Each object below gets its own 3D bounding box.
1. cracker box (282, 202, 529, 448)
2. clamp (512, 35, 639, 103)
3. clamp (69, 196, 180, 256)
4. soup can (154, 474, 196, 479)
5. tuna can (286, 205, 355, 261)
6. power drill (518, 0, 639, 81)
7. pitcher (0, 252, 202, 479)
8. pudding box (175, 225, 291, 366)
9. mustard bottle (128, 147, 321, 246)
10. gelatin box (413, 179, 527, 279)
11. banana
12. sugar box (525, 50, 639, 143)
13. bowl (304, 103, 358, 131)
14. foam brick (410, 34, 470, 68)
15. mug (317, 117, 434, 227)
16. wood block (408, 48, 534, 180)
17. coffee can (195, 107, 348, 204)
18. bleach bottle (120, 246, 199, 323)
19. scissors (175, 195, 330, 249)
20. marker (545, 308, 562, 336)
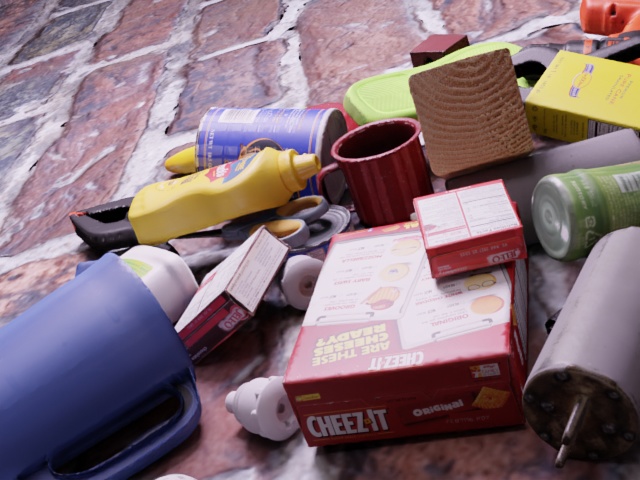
[{"bbox_3d":[0.076,0.061,0.825,0.164,0.072,0.213,-10,28,17],"label":"cracker box"},{"bbox_3d":[0.257,-0.170,1.101,0.172,0.039,0.120,20,69,28],"label":"clamp"},{"bbox_3d":[-0.191,-0.024,1.211,0.210,0.036,0.164,5,34,34],"label":"clamp"},{"bbox_3d":[-0.073,0.195,0.672,0.068,0.068,0.102,-34,29,-27],"label":"soup can"},{"bbox_3d":[-0.007,0.001,1.039,0.086,0.034,0.086,-16,26,8],"label":"tuna can"},{"bbox_3d":[0.320,-0.222,1.194,0.185,0.057,0.187,7,35,16],"label":"power drill"},{"bbox_3d":[-0.223,0.132,0.848,0.242,0.145,0.149,-34,17,-21],"label":"pitcher"},{"bbox_3d":[-0.080,0.049,0.952,0.090,0.039,0.113,-40,15,34],"label":"pudding box"},{"bbox_3d":[-0.088,-0.049,1.053,0.192,0.058,0.096,-16,15,20],"label":"mustard bottle"},{"bbox_3d":[0.114,-0.009,0.818,0.073,0.030,0.089,-13,28,5],"label":"gelatin box"},{"bbox_3d":[-0.100,-0.118,1.338,0.197,0.037,0.069,-20,8,-4],"label":"banana"},{"bbox_3d":[0.291,-0.123,1.000,0.176,0.048,0.093,15,50,29],"label":"sugar box"},{"bbox_3d":[-0.003,-0.116,1.240,0.162,0.055,0.162,-16,26,8],"label":"bowl"},{"bbox_3d":[0.149,-0.200,1.272,0.053,0.078,0.051,10,37,45],"label":"foam brick"},{"bbox_3d":[0.055,-0.062,1.064,0.117,0.081,0.093,-19,26,1],"label":"mug"},{"bbox_3d":[0.143,-0.110,0.992,0.090,0.091,0.206,-15,-1,10],"label":"wood block"},{"bbox_3d":[-0.049,-0.090,1.138,0.140,0.103,0.102,3,32,18],"label":"coffee can"},{"bbox_3d":[-0.232,0.100,0.974,0.250,0.068,0.103,-38,30,-29],"label":"bleach bottle"},{"bbox_3d":[-0.069,-0.018,1.065,0.096,0.016,0.202,-37,26,-30],"label":"scissors"},{"bbox_3d":[0.213,0.039,0.831,0.020,0.020,0.120,11,39,46],"label":"marker"}]
